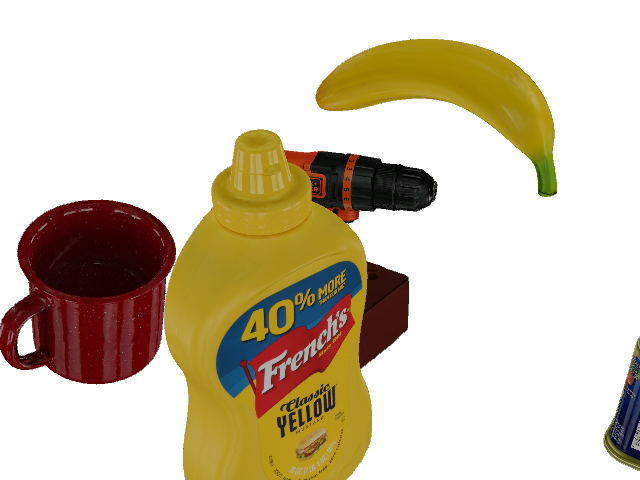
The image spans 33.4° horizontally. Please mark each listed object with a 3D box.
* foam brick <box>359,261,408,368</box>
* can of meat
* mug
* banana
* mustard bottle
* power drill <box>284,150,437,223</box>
[{"bbox_3d":[0.026,0.057,0.817,0.053,0.051,0.078,19,36,32],"label":"foam brick"},{"bbox_3d":[0.230,0.090,0.691,0.057,0.084,0.101,22,37,24],"label":"can of meat"},{"bbox_3d":[-0.146,0.040,0.656,0.093,0.081,0.117,32,46,24],"label":"mug"},{"bbox_3d":[0.071,-0.090,0.656,0.198,0.069,0.037,28,7,42],"label":"banana"},{"bbox_3d":[-0.022,0.038,0.475,0.096,0.192,0.058,-25,40,-29],"label":"mustard bottle"},{"bbox_3d":[0.015,0.006,1.022,0.185,0.188,0.057,9,20,16],"label":"power drill"}]
